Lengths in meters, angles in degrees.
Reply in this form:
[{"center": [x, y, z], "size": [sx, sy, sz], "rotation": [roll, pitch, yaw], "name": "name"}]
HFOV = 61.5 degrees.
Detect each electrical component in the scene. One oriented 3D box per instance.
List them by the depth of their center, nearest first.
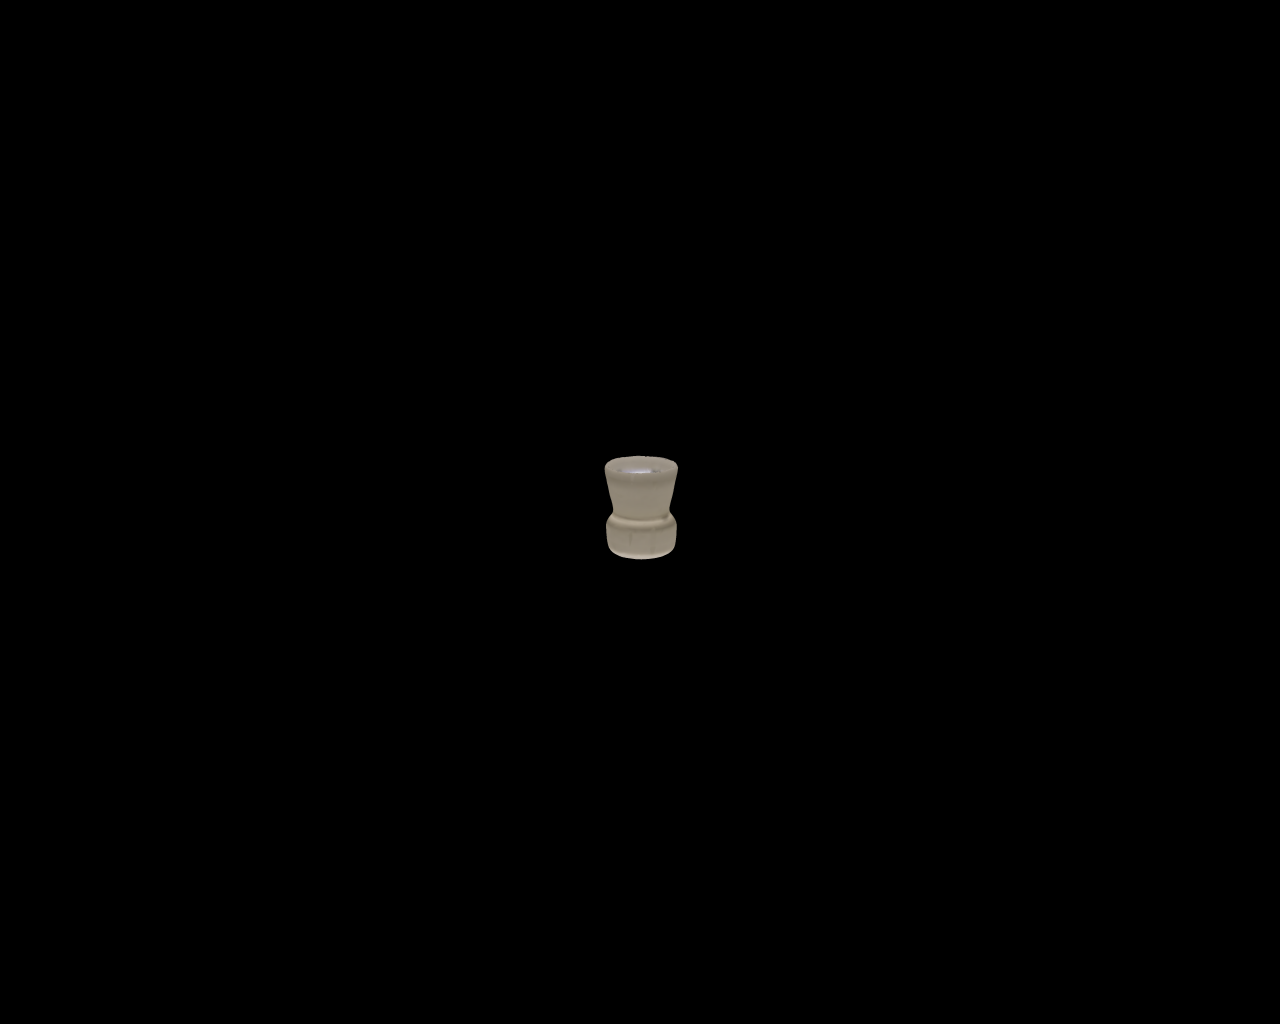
[{"center": [0.001, -0.003, 0.650], "size": [0.045, 0.055, 0.045], "rotation": [0, 16, 0], "name": "electrical component"}]
